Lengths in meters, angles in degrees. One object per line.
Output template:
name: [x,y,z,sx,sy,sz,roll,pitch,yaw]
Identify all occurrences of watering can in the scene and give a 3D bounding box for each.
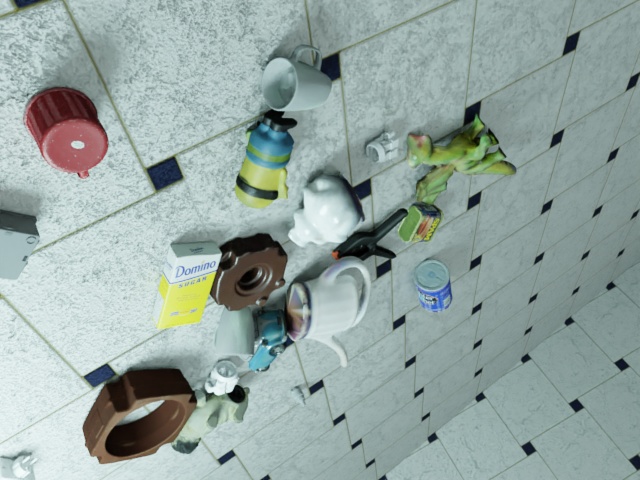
watering can: [0.017,0.196,1.257,0.225,0.106,0.341,-6,119,-28]

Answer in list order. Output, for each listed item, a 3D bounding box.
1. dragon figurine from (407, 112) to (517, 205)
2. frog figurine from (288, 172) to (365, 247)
dragon figurine: [0.336,-0.173,1.268,0.240,0.125,0.406,-37,144,20]
frog figurine: [0.003,-0.052,1.041,0.160,0.124,0.136,-30,108,-3]
